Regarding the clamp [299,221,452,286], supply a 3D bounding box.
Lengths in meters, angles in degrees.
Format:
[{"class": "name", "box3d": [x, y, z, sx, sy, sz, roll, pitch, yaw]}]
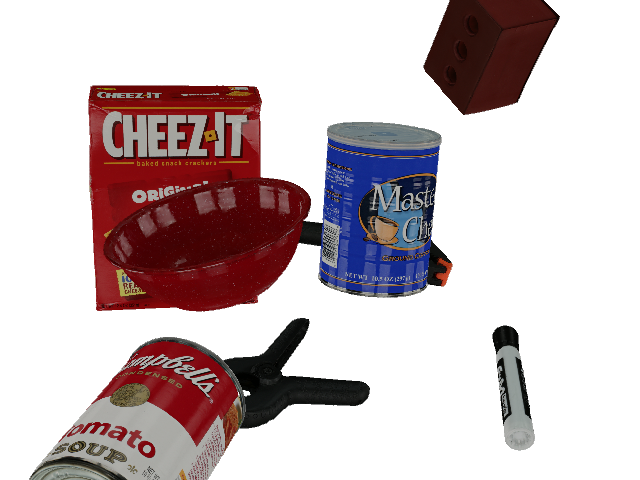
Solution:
[{"class": "clamp", "box3d": [0.053, -0.002, 1.257, 0.210, 0.036, 0.164, 32, 39, 23]}]

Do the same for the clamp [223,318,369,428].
[{"class": "clamp", "box3d": [-0.051, 0.128, 1.022, 0.171, 0.039, 0.120, -8, 34, -25]}]

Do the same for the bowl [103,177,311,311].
[{"class": "bowl", "box3d": [-0.081, 0.008, 0.820, 0.162, 0.055, 0.162, -11, 25, 5]}]

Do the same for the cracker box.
[{"class": "cracker box", "box3d": [-0.142, -0.040, 1.048, 0.164, 0.214, 0.072, -1, 21, -9]}]

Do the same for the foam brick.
[{"class": "foam brick", "box3d": [0.112, -0.132, 0.714, 0.051, 0.053, 0.078, -18, -33, -29]}]

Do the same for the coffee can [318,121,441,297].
[{"class": "coffee can", "box3d": [0.053, -0.030, 0.971, 0.103, 0.140, 0.103, 3, 15, -1]}]

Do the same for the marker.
[{"class": "marker", "box3d": [0.131, 0.096, 0.729, 0.020, 0.020, 0.121, 0, 30, 5]}]

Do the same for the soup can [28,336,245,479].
[{"class": "soup can", "box3d": [-0.087, 0.102, 0.511, 0.069, 0.068, 0.102, 0, 27, 21]}]
